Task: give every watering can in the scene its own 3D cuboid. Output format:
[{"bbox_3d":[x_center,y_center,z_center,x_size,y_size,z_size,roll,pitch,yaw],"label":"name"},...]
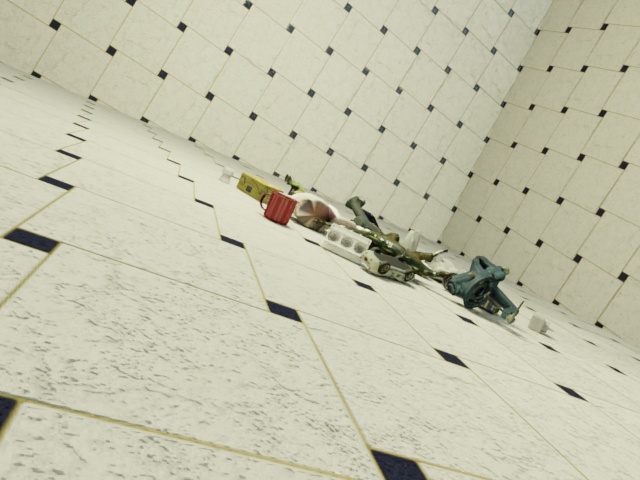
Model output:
[{"bbox_3d":[0.006,-0.093,1.844,0.346,0.103,0.227,21,9,-18],"label":"watering can"}]

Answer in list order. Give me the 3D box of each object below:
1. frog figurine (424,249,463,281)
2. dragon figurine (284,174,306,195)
[{"bbox_3d":[0.455,0.123,1.868,0.161,0.122,0.136,64,10,16],"label":"frog figurine"},{"bbox_3d":[-0.060,-0.165,2.195,0.241,0.122,0.415,30,6,-18],"label":"dragon figurine"}]
